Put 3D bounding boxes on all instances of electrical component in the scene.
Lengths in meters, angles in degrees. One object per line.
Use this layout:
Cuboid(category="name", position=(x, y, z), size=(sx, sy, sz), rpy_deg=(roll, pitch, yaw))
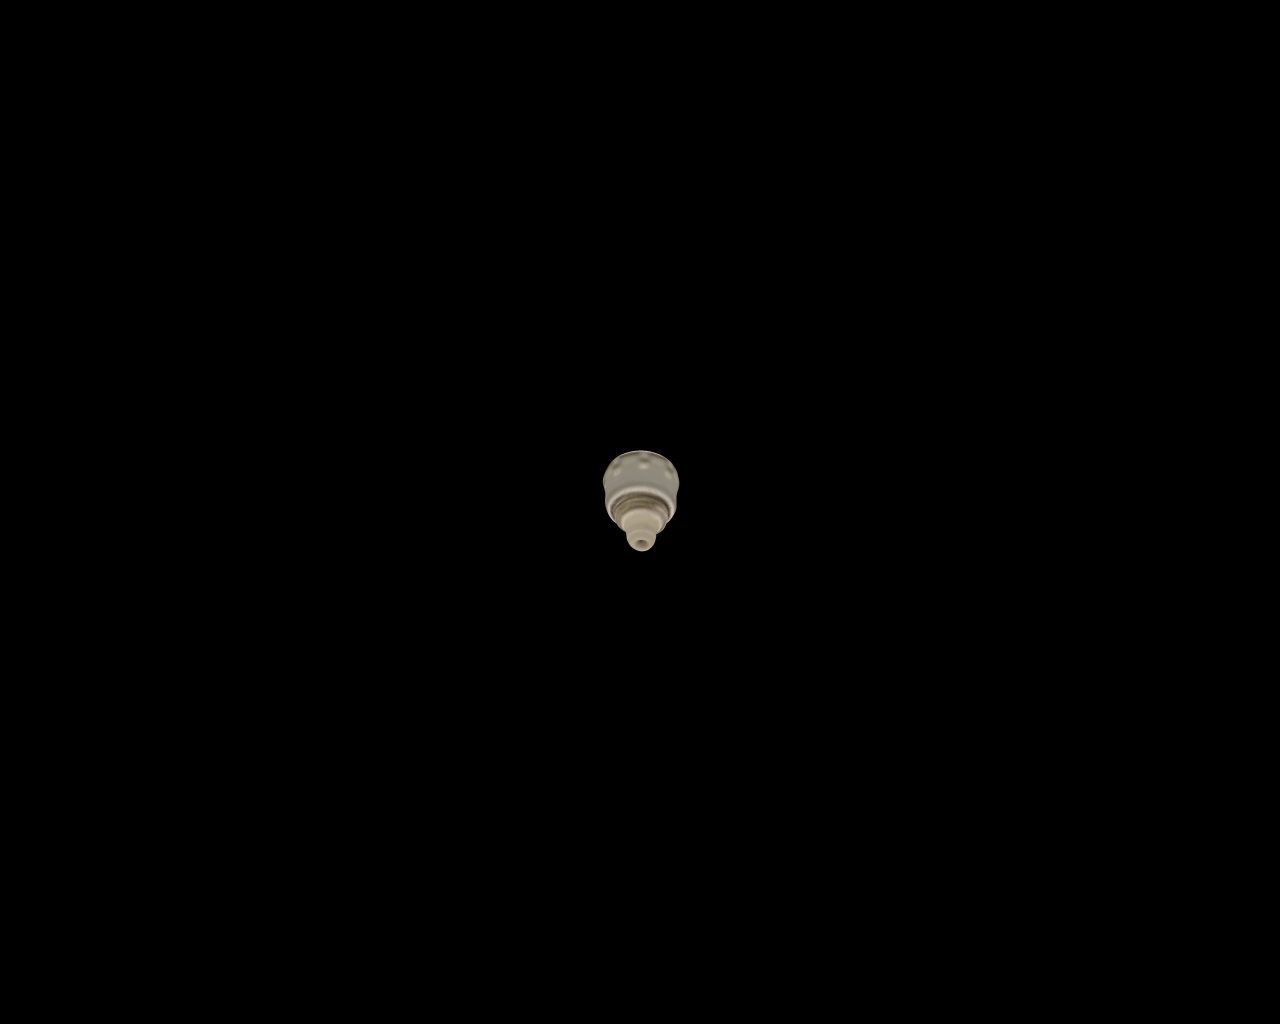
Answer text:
Cuboid(category="electrical component", position=(0.001, -0.003, 0.650), size=(0.048, 0.062, 0.048), rpy_deg=(0, -43, 0))
